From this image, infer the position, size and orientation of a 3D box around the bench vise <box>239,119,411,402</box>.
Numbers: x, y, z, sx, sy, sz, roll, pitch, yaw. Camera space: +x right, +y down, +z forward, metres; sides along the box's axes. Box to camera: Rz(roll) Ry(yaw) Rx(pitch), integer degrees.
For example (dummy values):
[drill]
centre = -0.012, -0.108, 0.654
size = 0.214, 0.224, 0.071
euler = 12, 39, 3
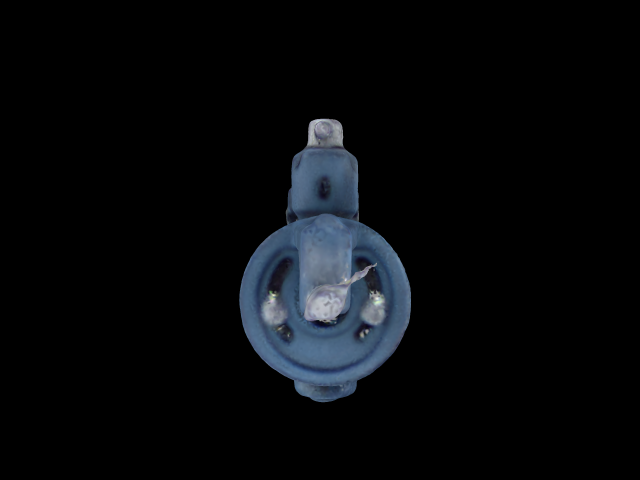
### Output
[bench vise]
centre = -0.008, 0.005, 0.399
size = 0.121, 0.220, 0.207
euler = -17, 75, -4
